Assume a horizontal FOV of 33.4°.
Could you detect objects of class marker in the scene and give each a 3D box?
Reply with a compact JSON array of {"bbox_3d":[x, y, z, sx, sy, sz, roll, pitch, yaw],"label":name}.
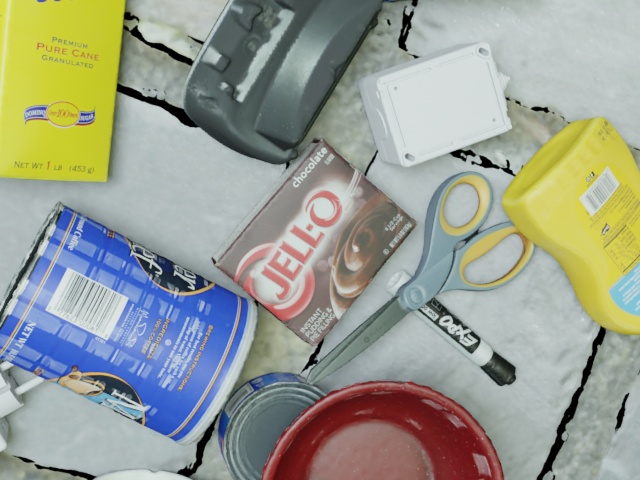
[{"bbox_3d":[0.096,0.066,0.767,0.121,0.020,0.020,40,86,-15],"label":"marker"}]

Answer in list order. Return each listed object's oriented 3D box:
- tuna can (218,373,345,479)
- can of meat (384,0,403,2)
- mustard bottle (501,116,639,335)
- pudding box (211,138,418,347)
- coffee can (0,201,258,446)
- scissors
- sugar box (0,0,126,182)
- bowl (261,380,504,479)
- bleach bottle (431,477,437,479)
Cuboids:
[{"bbox_3d":[-0.027,0.136,0.738,0.086,0.034,0.086,-2,97,-14],"label":"tuna can"},{"bbox_3d":[0.085,-0.188,0.699,0.102,0.084,0.057,-9,99,-13],"label":"can of meat"},{"bbox_3d":[0.220,0.011,0.771,0.096,0.058,0.191,-46,105,-18],"label":"mustard bottle"},{"bbox_3d":[-0.005,0.001,0.724,0.090,0.039,0.113,40,86,-14],"label":"pudding box"},{"bbox_3d":[-0.124,0.053,0.667,0.140,0.103,0.103,29,89,-16],"label":"coffee can"},{"bbox_3d":[0.063,0.018,0.736,0.201,0.016,0.096,-21,94,-23],"label":"scissors"},{"bbox_3d":[-0.164,-0.125,0.642,0.093,0.048,0.176,-2,103,-55],"label":"sugar box"},{"bbox_3d":[0.037,0.168,0.704,0.162,0.055,0.162,0,93,-6],"label":"bowl"},{"bbox_3d":[0.075,0.254,0.765,0.102,0.068,0.251,7,92,-11],"label":"bleach bottle"}]
